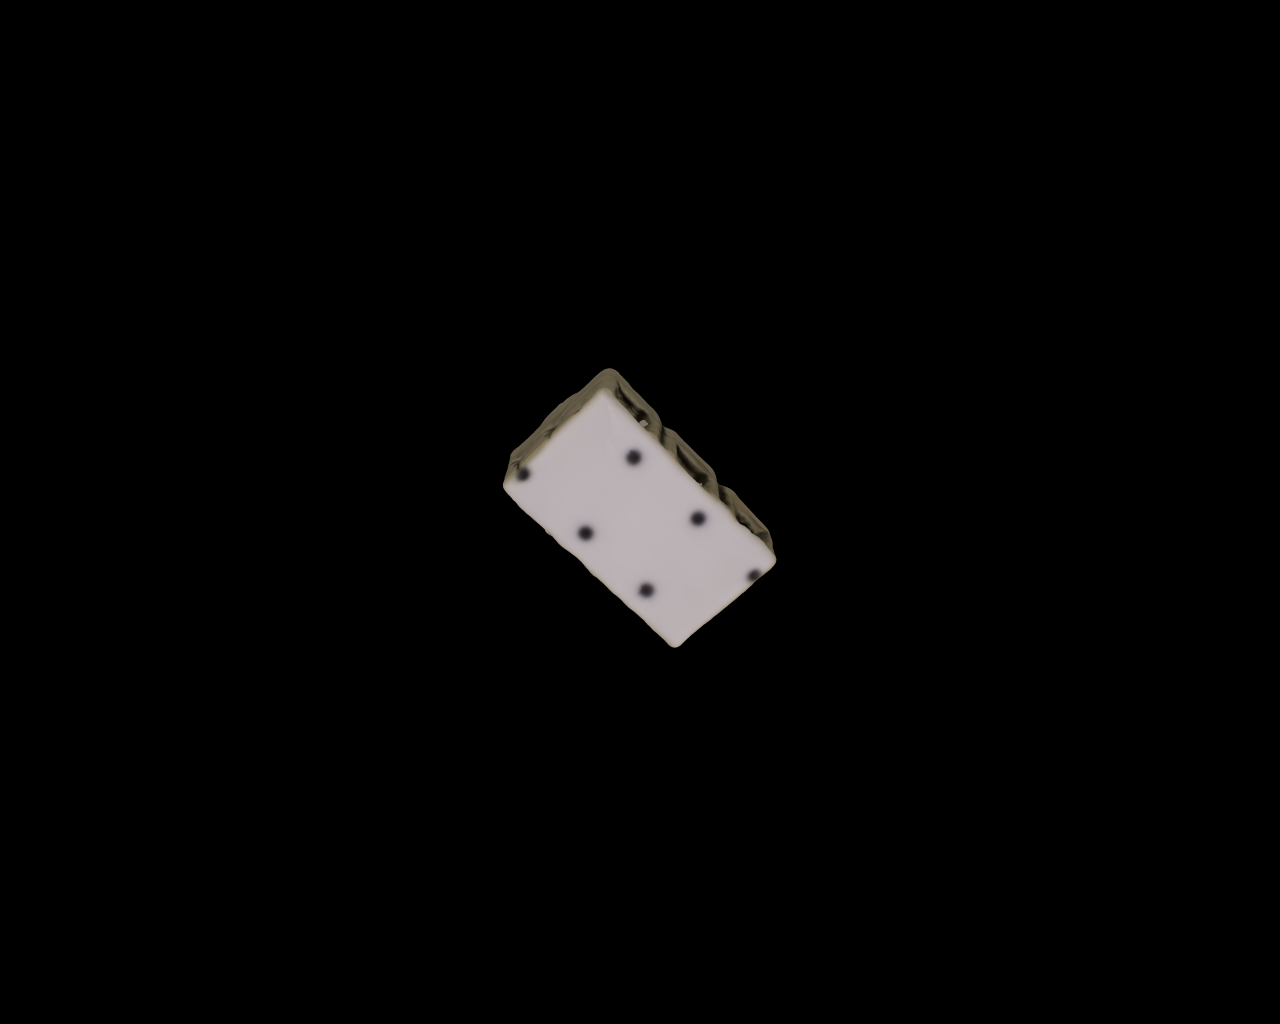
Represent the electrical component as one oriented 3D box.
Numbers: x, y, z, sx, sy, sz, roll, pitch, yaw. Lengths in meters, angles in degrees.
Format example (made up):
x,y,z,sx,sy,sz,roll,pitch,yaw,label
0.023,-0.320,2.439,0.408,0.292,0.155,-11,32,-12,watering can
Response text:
x,y,z,sx,sy,sz,roll,pitch,yaw,label
0.001,-0.003,0.650,0.089,0.150,0.062,-41,15,14,electrical component
